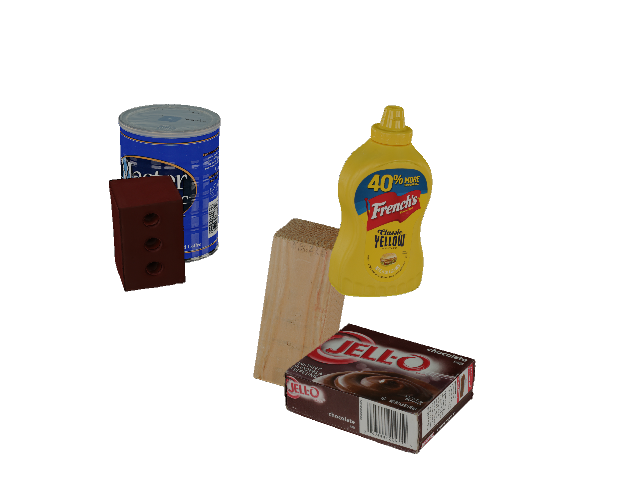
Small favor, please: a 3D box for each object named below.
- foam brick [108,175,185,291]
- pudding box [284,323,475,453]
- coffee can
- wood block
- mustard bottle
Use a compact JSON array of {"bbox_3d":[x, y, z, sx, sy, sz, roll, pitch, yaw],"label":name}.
[{"bbox_3d":[-0.141,-0.007,0.871,0.053,0.078,0.051,-8,29,-16],"label":"foam brick"},{"bbox_3d":[0.044,0.105,0.779,0.114,0.039,0.089,16,29,30],"label":"pudding box"},{"bbox_3d":[-0.155,-0.060,1.102,0.103,0.140,0.103,2,22,-1],"label":"coffee can"},{"bbox_3d":[-0.023,0.086,1.430,0.090,0.206,0.090,14,20,13],"label":"wood block"},{"bbox_3d":[0.064,-0.040,1.070,0.096,0.192,0.058,-2,21,-19],"label":"mustard bottle"}]
